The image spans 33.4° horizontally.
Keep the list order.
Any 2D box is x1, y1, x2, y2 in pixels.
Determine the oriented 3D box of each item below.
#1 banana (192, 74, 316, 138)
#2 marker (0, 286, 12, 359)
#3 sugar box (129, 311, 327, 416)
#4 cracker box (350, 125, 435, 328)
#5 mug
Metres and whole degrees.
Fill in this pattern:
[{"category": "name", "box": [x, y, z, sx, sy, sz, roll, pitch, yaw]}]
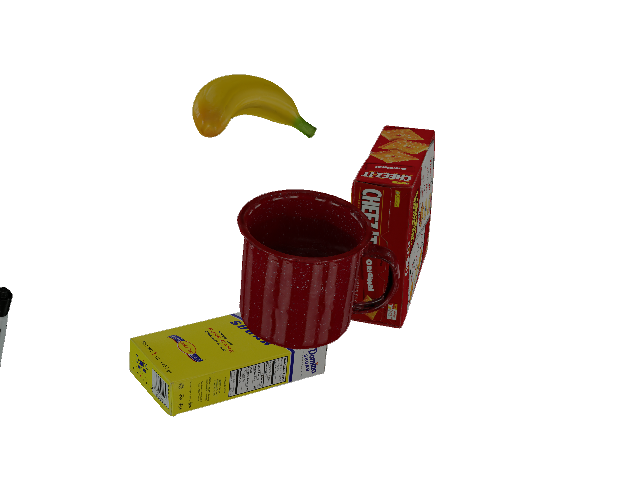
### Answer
[{"category": "banana", "box": [-0.068, -0.122, 0.960, 0.070, 0.037, 0.197, 38, 21, 18]}, {"category": "marker", "box": [-0.317, 0.095, 1.042, 0.020, 0.121, 0.020, 14, 32, -9]}, {"category": "sugar box", "box": [-0.091, 0.114, 1.062, 0.175, 0.048, 0.093, -15, 33, -31]}, {"category": "cracker box", "box": [0.080, -0.023, 1.205, 0.072, 0.164, 0.213, 7, 23, 11]}, {"category": "mug", "box": [-0.002, 0.023, 0.751, 0.117, 0.081, 0.093, 6, 32, -1]}]
